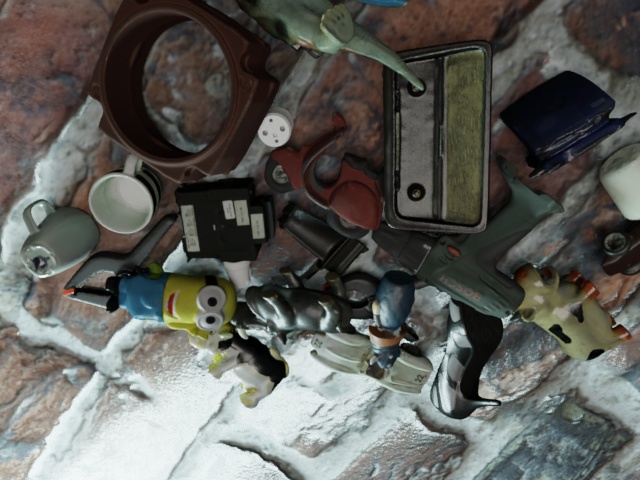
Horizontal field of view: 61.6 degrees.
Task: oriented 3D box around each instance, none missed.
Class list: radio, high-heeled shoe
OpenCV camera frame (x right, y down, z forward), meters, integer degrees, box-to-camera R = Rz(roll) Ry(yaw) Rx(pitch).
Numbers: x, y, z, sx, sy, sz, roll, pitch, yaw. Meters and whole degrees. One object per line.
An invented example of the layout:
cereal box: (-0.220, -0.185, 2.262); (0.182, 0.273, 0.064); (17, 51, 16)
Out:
radio: (0.149, -0.126, 0.682); (0.131, 0.073, 0.229); (1, 99, 17)
high-heeled shoe: (0.215, 0.166, 0.863); (0.086, 0.145, 0.248); (-9, 86, -33)

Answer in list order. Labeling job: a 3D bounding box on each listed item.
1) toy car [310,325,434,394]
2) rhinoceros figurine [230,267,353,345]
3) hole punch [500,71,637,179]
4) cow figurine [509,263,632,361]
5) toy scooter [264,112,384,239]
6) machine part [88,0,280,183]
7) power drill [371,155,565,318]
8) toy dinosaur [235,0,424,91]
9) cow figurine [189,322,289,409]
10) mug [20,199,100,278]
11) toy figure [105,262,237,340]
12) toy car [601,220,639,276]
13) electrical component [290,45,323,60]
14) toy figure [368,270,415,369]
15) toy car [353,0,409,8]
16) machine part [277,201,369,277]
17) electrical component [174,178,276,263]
toy car: (0.082, 0.189, 0.862); (0.202, 0.056, 0.073); (19, 112, -7)
rhinoceros figurine: (-0.045, 0.103, 0.807); (0.190, 0.073, 0.111); (-2, 127, 15)
hole punch: (0.306, -0.152, 0.689); (0.142, 0.116, 0.092); (-30, 101, 12)
cow figurine: (0.360, 0.108, 0.813); (0.127, 0.085, 0.194); (-42, 107, 10)
toy scooter: (0.025, -0.093, 0.737); (0.184, 0.075, 0.135); (32, 110, -7)
machine part: (-0.170, -0.188, 0.665); (0.201, 0.087, 0.201); (34, 112, 6)
power drill: (0.214, -0.015, 0.752); (0.232, 0.086, 0.207); (39, 101, 7)
toy dinosaur: (-0.057, -0.305, 0.602); (0.131, 0.192, 0.404); (-44, 112, -11)
cow figurine: (-0.128, 0.181, 0.856); (0.098, 0.068, 0.167); (-36, 111, 9)
mug: (-0.378, -0.003, 0.762); (0.081, 0.107, 0.109); (-20, 113, 7)
toy figure: (-0.211, 0.080, 0.779); (0.180, 0.089, 0.082); (7, 125, 0)
toy car: (0.485, -0.026, 0.763); (0.202, 0.053, 0.089); (-42, 136, 18)
electrical component: (-0.024, -0.279, 0.686); (0.094, 0.021, 0.063); (41, 107, -11)
toy figure: (0.104, 0.120, 0.791); (0.064, 0.058, 0.154); (9, 117, 3)
toy car: (0.071, -0.353, 0.607); (0.109, 0.161, 0.103); (10, 68, 4)
machine part: (-0.002, -0.002, 0.793); (0.139, 0.039, 0.084); (38, 113, -19)
electrical component: (-0.132, -0.028, 0.774); (0.134, 0.058, 0.114); (-1, 114, 1)
